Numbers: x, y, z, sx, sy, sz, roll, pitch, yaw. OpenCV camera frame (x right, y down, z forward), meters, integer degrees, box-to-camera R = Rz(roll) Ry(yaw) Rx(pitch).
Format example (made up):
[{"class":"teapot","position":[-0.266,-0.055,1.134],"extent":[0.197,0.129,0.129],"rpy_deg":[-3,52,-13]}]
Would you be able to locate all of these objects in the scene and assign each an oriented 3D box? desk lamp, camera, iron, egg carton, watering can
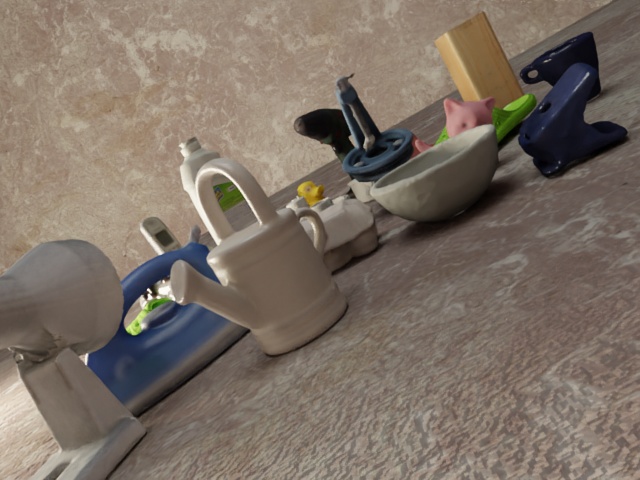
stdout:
[{"class":"desk lamp","position":[-0.257,0.117,0.532],"extent":[0.117,0.214,0.203],"rpy_deg":[-26,11,23]},{"class":"camera","position":[-0.225,0.076,0.985],"extent":[0.142,0.101,0.137],"rpy_deg":[-22,13,39]},{"class":"iron","position":[-0.194,0.094,0.678],"extent":[0.118,0.141,0.259],"rpy_deg":[-19,15,48]},{"class":"egg carton","position":[0.007,0.003,0.766],"extent":[0.150,0.069,0.107],"rpy_deg":[-29,10,8]},{"class":"watering can","position":[-0.065,0.011,0.564],"extent":[0.100,0.194,0.173],"rpy_deg":[-24,12,31]}]

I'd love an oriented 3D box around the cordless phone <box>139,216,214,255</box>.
[{"class":"cordless phone","position":[-0.274,0.019,1.165],"extent":[0.094,0.185,0.148],"rpy_deg":[-24,11,30]}]

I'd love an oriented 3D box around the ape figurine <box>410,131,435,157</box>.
[{"class":"ape figurine","position":[0.169,-0.153,1.014],"extent":[0.077,0.092,0.076],"rpy_deg":[-26,11,23]}]

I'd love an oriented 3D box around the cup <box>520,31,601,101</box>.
[{"class":"cup","position":[0.381,-0.253,0.891],"extent":[0.117,0.095,0.092],"rpy_deg":[-23,12,36]}]

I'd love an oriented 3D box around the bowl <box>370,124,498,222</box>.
[{"class":"bowl","position":[0.149,-0.069,0.698],"extent":[0.167,0.075,0.167],"rpy_deg":[-29,10,6]}]

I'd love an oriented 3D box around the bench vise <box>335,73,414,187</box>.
[{"class":"bench vise","position":[0.071,-0.156,0.935],"extent":[0.121,0.220,0.207],"rpy_deg":[-32,10,-14]}]

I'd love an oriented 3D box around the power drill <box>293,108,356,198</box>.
[{"class":"power drill","position":[0.045,-0.193,1.239],"extent":[0.075,0.208,0.230],"rpy_deg":[-24,11,30]}]

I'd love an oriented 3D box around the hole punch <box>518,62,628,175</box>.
[{"class":"hole punch","position":[0.267,-0.135,0.635],"extent":[0.101,0.091,0.109],"rpy_deg":[-27,10,17]}]

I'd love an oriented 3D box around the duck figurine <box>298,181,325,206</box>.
[{"class":"duck figurine","position":[-0.018,-0.084,1.232],"extent":[0.104,0.086,0.078],"rpy_deg":[-20,14,45]}]

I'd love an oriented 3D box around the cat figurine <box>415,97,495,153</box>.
[{"class":"cat figurine","position":[0.196,-0.144,0.810],"extent":[0.127,0.118,0.067],"rpy_deg":[-24,12,31]}]
